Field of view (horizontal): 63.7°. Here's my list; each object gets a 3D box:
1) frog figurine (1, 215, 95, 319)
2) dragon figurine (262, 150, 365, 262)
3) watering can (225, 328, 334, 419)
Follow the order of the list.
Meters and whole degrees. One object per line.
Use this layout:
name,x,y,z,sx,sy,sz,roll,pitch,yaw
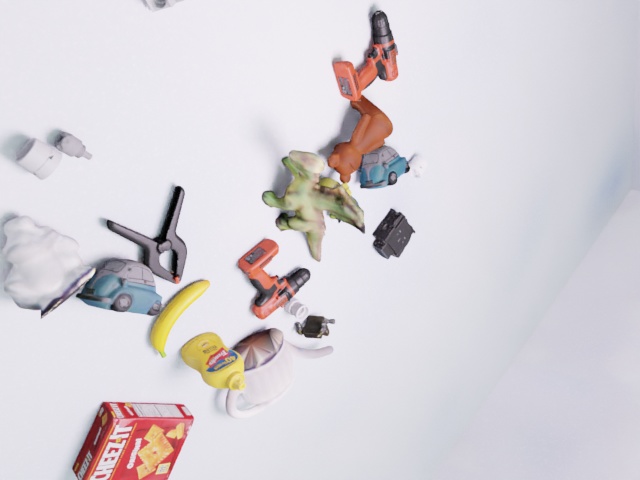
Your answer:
frog figurine,-0.487,0.040,0.889,0.138,0.122,0.159,-44,98,-9
dragon figurine,0.004,-0.061,1.207,0.124,0.244,0.402,-48,133,-22
watering can,-0.111,0.323,1.363,0.352,0.105,0.219,-33,128,-29
